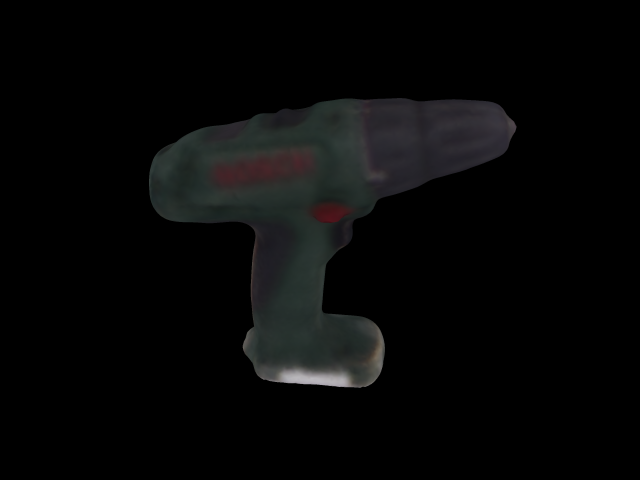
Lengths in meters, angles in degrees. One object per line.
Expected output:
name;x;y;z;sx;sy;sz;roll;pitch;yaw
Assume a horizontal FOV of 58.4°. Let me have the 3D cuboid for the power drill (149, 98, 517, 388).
power drill;0.004;0.001;0.400;0.229;0.208;0.075;3;32;5
